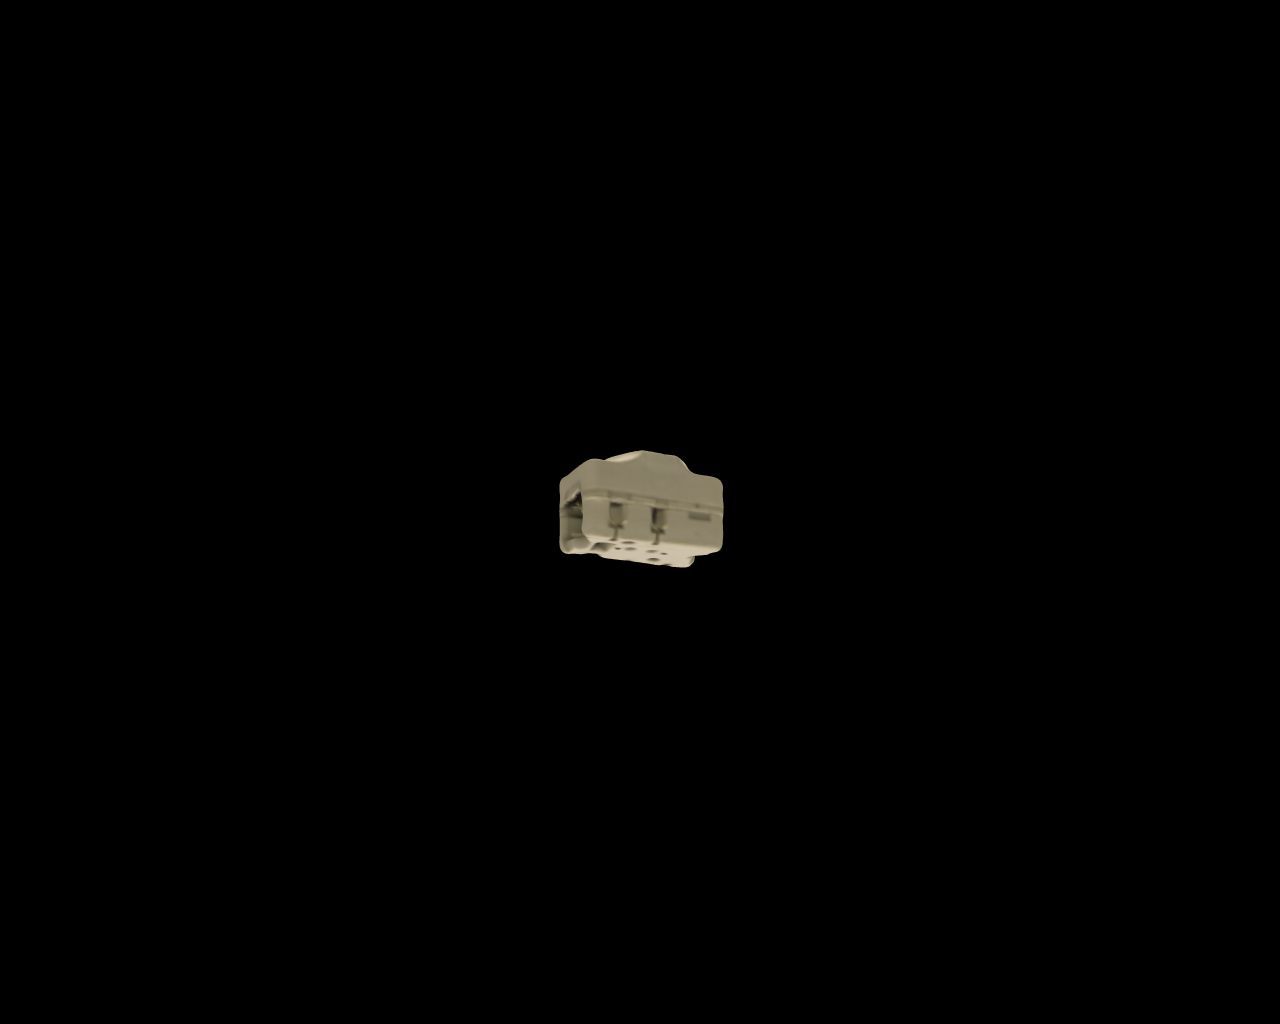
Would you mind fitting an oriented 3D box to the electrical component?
[{"bbox_3d":[0.001,-0.003,0.650,0.089,0.056,0.050,8,-19,-24],"label":"electrical component"}]
